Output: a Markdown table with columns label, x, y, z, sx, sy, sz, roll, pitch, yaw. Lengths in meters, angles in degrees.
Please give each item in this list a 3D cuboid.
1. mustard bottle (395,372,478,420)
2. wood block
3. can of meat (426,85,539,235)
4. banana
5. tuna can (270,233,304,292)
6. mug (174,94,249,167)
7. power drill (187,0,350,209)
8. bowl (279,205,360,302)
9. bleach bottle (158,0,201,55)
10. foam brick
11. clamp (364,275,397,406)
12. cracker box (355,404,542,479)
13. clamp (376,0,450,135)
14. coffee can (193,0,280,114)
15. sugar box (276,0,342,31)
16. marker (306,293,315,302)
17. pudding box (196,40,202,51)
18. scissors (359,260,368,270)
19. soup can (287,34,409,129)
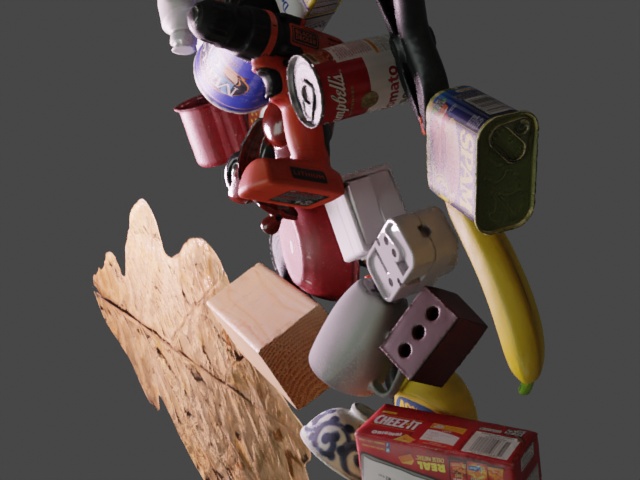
| label | x | y | z | sx | sy | sz | roll | pitch | yaw |
| --- | --- | --- | --- | --- | --- | --- | --- | --- | --- |
| mustard bottle | 0.118 | 0.189 | 1.071 | 0.096 | 0.058 | 0.191 | 18 | 122 | 51 |
| wood block | -0.049 | 0.108 | 1.259 | 0.090 | 0.090 | 0.206 | 57 | 169 | -22 |
| can of meat | 0.130 | -0.068 | 0.872 | 0.084 | 0.057 | 0.102 | -136 | 37 | -54 |
| banana | 0.153 | 0.042 | 0.919 | 0.070 | 0.037 | 0.198 | -24 | 84 | 67 |
| tuna can | -0.029 | 0.022 | 1.319 | 0.086 | 0.033 | 0.086 | 47 | 147 | 45 |
| mug | -0.127 | -0.147 | 1.369 | 0.117 | 0.093 | 0.081 | -75 | -31 | -69 |
| power drill | -0.043 | -0.131 | 1.019 | 0.057 | 0.184 | 0.187 | -20 | 68 | 48 |
| bowl | -0.008 | 0.001 | 1.199 | 0.162 | 0.055 | 0.162 | 169 | 90 | -74 |
| bleach bottle | -0.155 | -0.338 | 1.221 | 0.103 | 0.068 | 0.251 | 148 | 122 | -68 |
| foam brick | 0.106 | 0.090 | 0.994 | 0.078 | 0.051 | 0.053 | -56 | 47 | 13 |
| clamp | 0.066 | 0.124 | 1.172 | 0.165 | 0.036 | 0.210 | 32 | 136 | 57 |
| cracker box | 0.130 | 0.273 | 1.014 | 0.164 | 0.072 | 0.214 | 4 | 113 | 33 |
| clamp | 0.079 | -0.173 | 0.908 | 0.120 | 0.039 | 0.171 | -109 | -3 | -81 |
| coffee can | -0.074 | -0.212 | 1.172 | 0.103 | 0.102 | 0.140 | 69 | 157 | 9 |
| sugar box | -0.003 | -0.279 | 1.040 | 0.176 | 0.048 | 0.093 | 135 | 116 | -69 |
| marker | -0.016 | 0.080 | 1.347 | 0.121 | 0.020 | 0.020 | 60 | 154 | 28 |
| pudding box | -0.125 | -0.262 | 1.335 | 0.114 | 0.039 | 0.090 | -21 | 86 | 65 |
| scissors | 0.044 | 0.036 | 1.185 | 0.096 | 0.016 | 0.202 | 51 | 149 | 46 |
| soup can | 0.029 | -0.147 | 0.983 | 0.069 | 0.102 | 0.068 | 47 | 146 | 46 |
